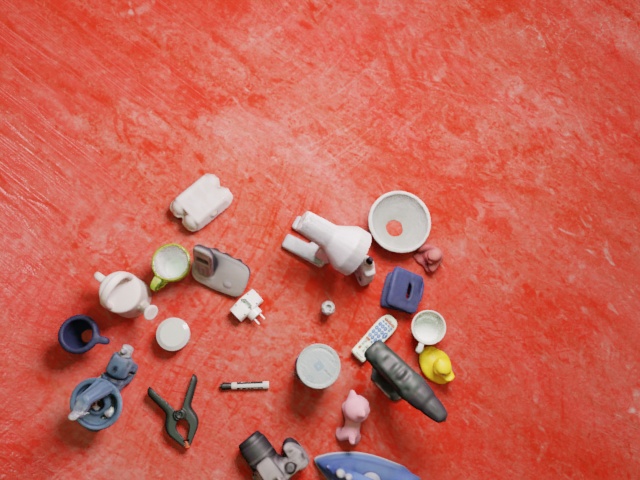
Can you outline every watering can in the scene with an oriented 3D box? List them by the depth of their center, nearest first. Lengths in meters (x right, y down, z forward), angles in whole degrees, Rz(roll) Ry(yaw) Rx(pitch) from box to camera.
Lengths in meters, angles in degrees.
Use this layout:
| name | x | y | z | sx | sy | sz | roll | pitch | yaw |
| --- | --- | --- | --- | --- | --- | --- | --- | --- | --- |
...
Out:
| name | x | y | z | sx | sy | sz | roll | pitch | yaw |
| --- | --- | --- | --- | --- | --- | --- | --- | --- | --- |
| watering can | -0.463 | 0.128 | 1.361 | 0.173 | 0.194 | 0.101 | 12 | 76 | -2 |

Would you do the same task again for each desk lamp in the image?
| name | x | y | z | sx | sy | sz | roll | pitch | yaw |
| --- | --- | --- | --- | --- | --- | --- | --- | --- | --- |
| desk lamp | 0.013 | 0.005 | 1.420 | 0.203 | 0.213 | 0.118 | 27 | 76 | 2 |

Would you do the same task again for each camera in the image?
| name | x | y | z | sx | sy | sz | roll | pitch | yaw |
| --- | --- | --- | --- | --- | --- | --- | --- | --- | --- |
| camera | -0.116 | 0.513 | 1.350 | 0.143 | 0.101 | 0.137 | -37 | 82 | -12 |

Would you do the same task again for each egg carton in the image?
| name | x | y | z | sx | sy | sz | roll | pitch | yaw |
| --- | --- | --- | --- | --- | --- | --- | --- | --- | --- |
| egg carton | -0.307 | -0.097 | 1.490 | 0.150 | 0.069 | 0.107 | -43 | 84 | -12 |

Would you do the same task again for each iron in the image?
| name | x | y | z | sx | sy | sz | roll | pitch | yaw |
| --- | --- | --- | --- | --- | --- | --- | --- | --- | --- |
| iron | 0.111 | 0.567 | 1.337 | 0.258 | 0.141 | 0.119 | 19 | 76 | 0 |

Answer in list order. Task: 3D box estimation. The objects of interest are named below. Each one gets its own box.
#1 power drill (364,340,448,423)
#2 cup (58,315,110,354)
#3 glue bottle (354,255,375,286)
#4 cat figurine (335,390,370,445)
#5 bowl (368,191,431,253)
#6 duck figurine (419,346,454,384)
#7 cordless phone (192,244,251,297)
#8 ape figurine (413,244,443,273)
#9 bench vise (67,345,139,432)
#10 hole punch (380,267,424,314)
| name | x | y | z | sx | sy | sz | roll | pitch | yaw |
| --- | --- | --- | --- | --- | --- | --- | --- | --- | --- |
| power drill | 0.193 | 0.337 | 1.362 | 0.229 | 0.208 | 0.076 | 45 | 78 | 6 |
| cup | -0.556 | 0.233 | 1.380 | 0.118 | 0.095 | 0.092 | 13 | 76 | -2 |
| glue bottle | 0.115 | 0.066 | 1.436 | 0.037 | 0.173 | 0.078 | -20 | 79 | -9 |
| cat figurine | 0.084 | 0.429 | 1.378 | 0.067 | 0.117 | 0.128 | 12 | 76 | -2 |
| bowl | 0.205 | -0.041 | 1.519 | 0.167 | 0.074 | 0.167 | 1 | 77 | -5 |
| duck figurine | 0.298 | 0.314 | 1.440 | 0.077 | 0.086 | 0.104 | -34 | 82 | -11 |
| cordless phone | -0.245 | 0.068 | 1.398 | 0.147 | 0.185 | 0.094 | 21 | 76 | 0 |
| ape figurine | 0.291 | 0.044 | 1.498 | 0.076 | 0.092 | 0.078 | -4 | 77 | -5 |
| bench vise | -0.504 | 0.334 | 1.297 | 0.121 | 0.219 | 0.207 | 8 | 76 | -3 |
| hole punch | 0.217 | 0.129 | 1.472 | 0.101 | 0.091 | 0.109 | 15 | 76 | -1 |
